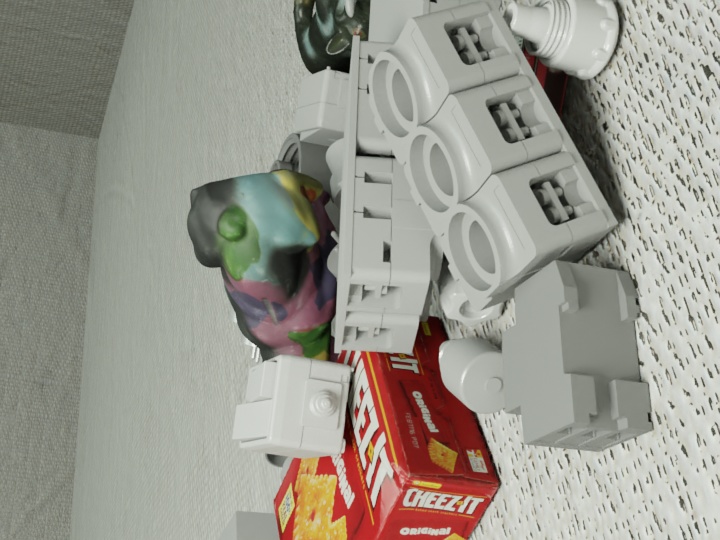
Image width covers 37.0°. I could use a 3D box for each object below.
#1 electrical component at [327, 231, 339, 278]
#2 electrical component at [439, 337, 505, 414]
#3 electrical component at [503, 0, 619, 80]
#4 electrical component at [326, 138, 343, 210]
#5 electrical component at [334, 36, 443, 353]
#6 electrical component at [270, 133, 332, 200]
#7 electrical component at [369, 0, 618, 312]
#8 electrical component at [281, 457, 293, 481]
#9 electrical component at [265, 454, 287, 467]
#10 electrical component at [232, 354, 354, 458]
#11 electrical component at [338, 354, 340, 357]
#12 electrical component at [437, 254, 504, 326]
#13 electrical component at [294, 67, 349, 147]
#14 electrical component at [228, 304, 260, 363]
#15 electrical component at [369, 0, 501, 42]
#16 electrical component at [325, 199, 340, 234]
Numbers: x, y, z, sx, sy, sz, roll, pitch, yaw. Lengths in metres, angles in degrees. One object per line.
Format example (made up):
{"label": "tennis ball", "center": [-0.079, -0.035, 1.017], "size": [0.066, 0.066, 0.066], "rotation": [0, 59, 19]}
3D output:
{"label": "electrical component", "center": [0.000, 0.000, 0.852], "size": [0.043, 0.079, 0.077], "rotation": [-29, 41, 14]}
{"label": "electrical component", "center": [0.070, 0.061, 0.678], "size": [0.078, 0.040, 0.040], "rotation": [-142, 63, -68]}
{"label": "electrical component", "center": [0.112, -0.137, 0.613], "size": [0.048, 0.062, 0.048], "rotation": [-171, 90, -70]}
{"label": "electrical component", "center": [-0.005, -0.082, 0.940], "size": [0.045, 0.045, 0.055], "rotation": [119, 152, -44]}
{"label": "electrical component", "center": [0.019, -0.049, 0.722], "size": [0.105, 0.060, 0.186], "rotation": [98, 175, -59]}
{"label": "electrical component", "center": [-0.058, -0.084, 1.063], "size": [0.108, 0.060, 0.108], "rotation": [-171, 90, -70]}
{"label": "electrical component", "center": [0.066, -0.063, 0.609], "size": [0.150, 0.062, 0.089], "rotation": [64, 156, 15]}
{"label": "electrical component", "center": [-0.042, 0.185, 0.930], "size": [0.055, 0.045, 0.045], "rotation": [-133, 54, -66]}
{"label": "electrical component", "center": [-0.074, 0.145, 1.037], "size": [0.081, 0.043, 0.043], "rotation": [-104, 29, -48]}
{"label": "electrical component", "center": [-0.047, 0.095, 0.749], "size": [0.096, 0.061, 0.061], "rotation": [151, 128, -66]}
{"label": "electrical component", "center": [0.015, 0.062, 0.828], "size": [0.062, 0.048, 0.048], "rotation": [-58, 30, 35]}
{"label": "electrical component", "center": [0.070, 0.002, 0.698], "size": [0.062, 0.043, 0.043], "rotation": [-97, 25, -42]}
{"label": "electrical component", "center": [-0.016, -0.144, 0.971], "size": [0.096, 0.062, 0.061], "rotation": [-169, 88, -70]}
{"label": "electrical component", "center": [-0.106, 0.062, 1.149], "size": [0.138, 0.052, 0.073], "rotation": [-158, 77, -70]}
{"label": "electrical component", "center": [0.056, -0.240, 0.813], "size": [0.105, 0.060, 0.186], "rotation": [148, 128, -65]}
{"label": "electrical component", "center": [-0.051, -0.035, 0.998], "size": [0.051, 0.080, 0.080], "rotation": [-114, 38, -65]}
